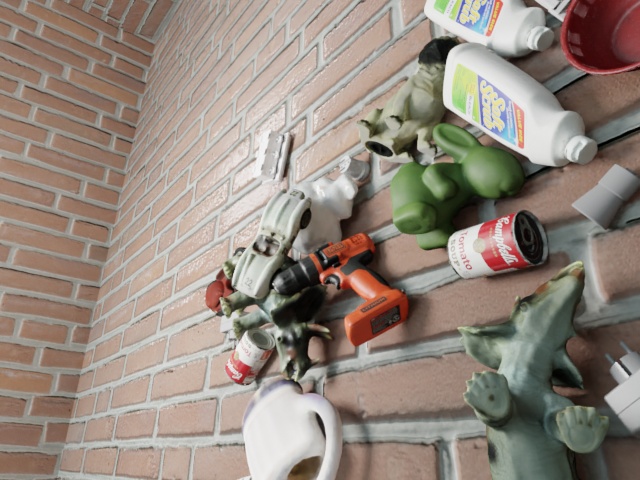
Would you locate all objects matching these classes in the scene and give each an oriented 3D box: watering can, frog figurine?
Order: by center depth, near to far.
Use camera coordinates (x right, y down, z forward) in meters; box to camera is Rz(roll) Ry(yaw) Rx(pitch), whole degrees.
[{"bbox_3d":[-0.075,0.381,0.847,0.344,0.103,0.228,-59,33,16],"label":"watering can"},{"bbox_3d":[0.003,-0.048,0.955,0.157,0.124,0.138,-26,85,37],"label":"frog figurine"}]
